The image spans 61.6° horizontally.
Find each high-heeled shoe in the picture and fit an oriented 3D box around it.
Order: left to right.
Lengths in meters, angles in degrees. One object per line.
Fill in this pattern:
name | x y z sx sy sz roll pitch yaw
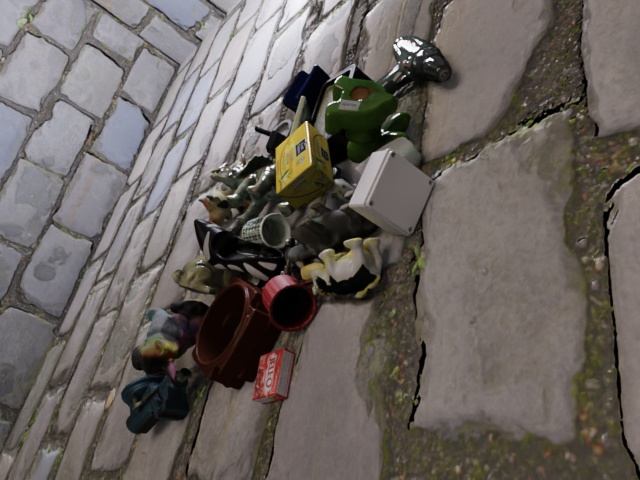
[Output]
high-heeled shoe | -0.181 0.010 1.177 0.086 0.249 0.145 -43 -9 -41

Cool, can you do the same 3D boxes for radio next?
radio | 0.042 -0.283 1.234 0.131 0.073 0.229 -19 49 50

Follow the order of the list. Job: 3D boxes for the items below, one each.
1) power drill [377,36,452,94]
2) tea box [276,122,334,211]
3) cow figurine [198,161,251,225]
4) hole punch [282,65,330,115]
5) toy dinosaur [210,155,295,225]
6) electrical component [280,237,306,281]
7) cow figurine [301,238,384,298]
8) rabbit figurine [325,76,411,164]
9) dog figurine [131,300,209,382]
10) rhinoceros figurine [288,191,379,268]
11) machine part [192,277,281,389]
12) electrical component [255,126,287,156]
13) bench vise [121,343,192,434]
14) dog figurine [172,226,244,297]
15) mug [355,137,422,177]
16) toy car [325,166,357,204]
power drill | 0.156 -0.316 1.091 0.207 0.086 0.232 -47 30 27
tea box | -0.034 -0.150 1.080 0.098 0.068 0.170 -39 33 23
cow figurine | -0.247 -0.130 1.476 0.085 0.127 0.195 -10 53 56
hole punch | -0.014 -0.362 1.349 0.142 0.115 0.092 -63 23 -11
toy dinosaur | -0.110 -0.142 1.299 0.405 0.131 0.192 -2 49 44
electrical component | -0.056 0.041 1.090 0.078 0.045 0.102 131 152 -55
cow figurine | 0.037 0.062 0.930 0.167 0.068 0.098 -28 69 43
rabbit figurine | 0.096 -0.220 1.042 0.159 0.170 0.121 1 57 10
dog figurine | -0.316 0.223 1.190 0.219 0.192 0.108 -140 41 -68
rhinoceros figurine | 0.017 -0.012 0.999 0.190 0.112 0.073 -27 25 25
machine part | -0.175 0.188 1.116 0.201 0.087 0.201 21 82 60
electrical component | -0.110 -0.237 1.318 0.075 0.119 0.047 161 129 -84
bench vise | -0.389 0.328 1.264 0.223 0.129 0.241 -55 41 28
dog figurine | -0.244 0.040 1.280 0.121 0.172 0.190 3 72 46
mug | 0.127 -0.136 0.978 0.107 0.080 0.110 -39 27 9
toy car | 0.021 -0.128 1.122 0.056 0.073 0.202 -53 30 9
